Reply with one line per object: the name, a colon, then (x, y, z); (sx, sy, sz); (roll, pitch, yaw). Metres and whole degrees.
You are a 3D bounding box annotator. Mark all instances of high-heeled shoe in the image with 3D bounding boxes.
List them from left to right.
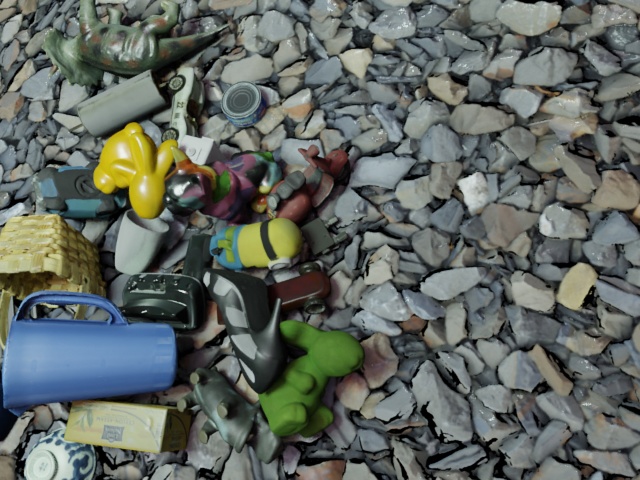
high-heeled shoe: (-0.130, 0.132, 0.850); (0.249, 0.086, 0.145); (18, 95, 50)

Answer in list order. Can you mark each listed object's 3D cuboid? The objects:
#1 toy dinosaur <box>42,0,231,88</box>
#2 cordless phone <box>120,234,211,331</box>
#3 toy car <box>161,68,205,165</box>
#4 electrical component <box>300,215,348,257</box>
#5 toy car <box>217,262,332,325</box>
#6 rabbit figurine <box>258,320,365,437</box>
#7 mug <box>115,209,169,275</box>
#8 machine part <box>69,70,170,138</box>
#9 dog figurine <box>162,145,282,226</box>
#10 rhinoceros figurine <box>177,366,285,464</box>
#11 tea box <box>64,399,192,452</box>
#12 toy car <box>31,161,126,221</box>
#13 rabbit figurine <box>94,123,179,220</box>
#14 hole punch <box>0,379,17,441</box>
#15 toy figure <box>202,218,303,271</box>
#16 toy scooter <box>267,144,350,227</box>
toy dinosaur: (-0.399, -0.396, 1.112); (0.405, 0.131, 0.192); (9, 87, 11)
cordless phone: (-0.267, 0.066, 0.959); (0.147, 0.088, 0.184); (2, 62, 13)
toy car: (-0.263, -0.237, 1.046); (0.056, 0.073, 0.201); (-2, 72, 12)
electrical component: (-0.002, -0.003, 0.942); (0.094, 0.021, 0.063); (-29, 69, 2)
toy car: (-0.077, 0.102, 0.908); (0.202, 0.053, 0.089); (-19, 54, 7)
rabbit figurine: (-0.005, 0.199, 0.831); (0.170, 0.121, 0.159); (-42, 46, 13)
mug: (-0.335, 0.004, 0.981); (0.107, 0.080, 0.110); (-62, 33, 14)
machine part: (-0.396, -0.275, 1.088); (0.243, 0.079, 0.079); (-25, 69, 4)
dog figurine: (-0.166, -0.104, 0.907); (0.191, 0.219, 0.108); (-41, 72, -2)
rhinoceros figurine: (-0.137, 0.275, 0.842); (0.191, 0.112, 0.073); (33, 99, 32)
tea box: (-0.308, 0.299, 0.873); (0.170, 0.098, 0.068); (1, 72, 14)
toy car: (-0.461, -0.080, 1.021); (0.103, 0.161, 0.109); (-39, 69, 47)
rabbit figurine: (-0.312, -0.118, 0.963); (0.162, 0.122, 0.173); (-51, 51, 30)
hole punch: (-0.589, 0.288, 0.935); (0.092, 0.115, 0.142); (25, 80, 10)
toy figure: (-0.116, 0.008, 0.918); (0.180, 0.089, 0.082); (2, 36, 24)
toy scooter: (-0.028, -0.099, 0.918); (0.184, 0.135, 0.075); (-43, 70, -2)
